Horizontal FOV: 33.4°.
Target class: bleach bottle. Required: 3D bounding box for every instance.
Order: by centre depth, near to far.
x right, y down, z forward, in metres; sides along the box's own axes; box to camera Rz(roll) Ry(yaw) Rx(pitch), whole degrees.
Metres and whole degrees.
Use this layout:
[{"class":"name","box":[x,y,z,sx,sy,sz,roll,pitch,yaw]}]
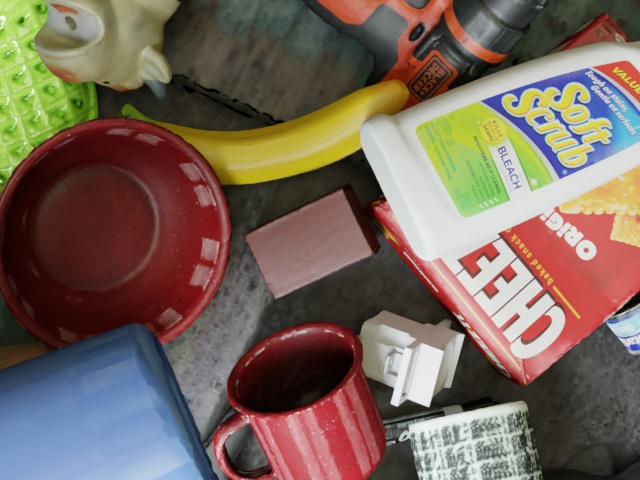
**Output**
[{"class":"bleach bottle","box":[0.158,-0.082,0.683,0.250,0.068,0.102,-26,89,-5]}]

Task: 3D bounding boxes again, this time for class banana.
[{"class":"banana","box":[-0.035,-0.070,0.733,0.198,0.069,0.037,-6,55,6]}]

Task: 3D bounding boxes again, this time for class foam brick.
[{"class":"foam brick","box":[-0.005,0.001,0.737,0.078,0.053,0.051,-25,93,10]}]

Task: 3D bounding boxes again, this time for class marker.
[{"class":"marker","box":[0.072,0.133,0.767,0.121,0.020,0.020,-12,91,-5]}]

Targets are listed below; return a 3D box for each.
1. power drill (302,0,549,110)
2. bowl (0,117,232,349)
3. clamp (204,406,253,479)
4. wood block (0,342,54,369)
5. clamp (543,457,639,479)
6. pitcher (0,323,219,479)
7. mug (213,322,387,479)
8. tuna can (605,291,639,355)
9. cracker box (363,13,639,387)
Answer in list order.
[{"class":"power drill","box":[0.049,-0.177,0.706,0.187,0.057,0.185,46,129,3]},{"class":"bowl","box":[-0.143,-0.004,0.717,0.161,0.055,0.162,-6,103,-26]},{"class":"clamp","box":[-0.106,0.161,0.743,0.164,0.036,0.210,8,89,-9]},{"class":"wood block","box":[-0.211,0.119,0.652,0.090,0.206,0.091,-8,90,-5]},{"class":"clamp","box":[0.206,0.205,0.747,0.171,0.039,0.120,-14,46,-1]},{"class":"pitcher","box":[-0.176,0.123,0.494,0.242,0.145,0.149,-23,106,-8]},{"class":"mug","box":[-0.014,0.120,0.702,0.117,0.093,0.081,-29,120,-14]},{"class":"tuna can","box":[0.241,0.040,0.748,0.086,0.086,0.034,-41,92,-4]},{"class":"cracker box","box":[0.165,-0.028,0.749,0.213,0.072,0.164,-40,92,-3]}]
